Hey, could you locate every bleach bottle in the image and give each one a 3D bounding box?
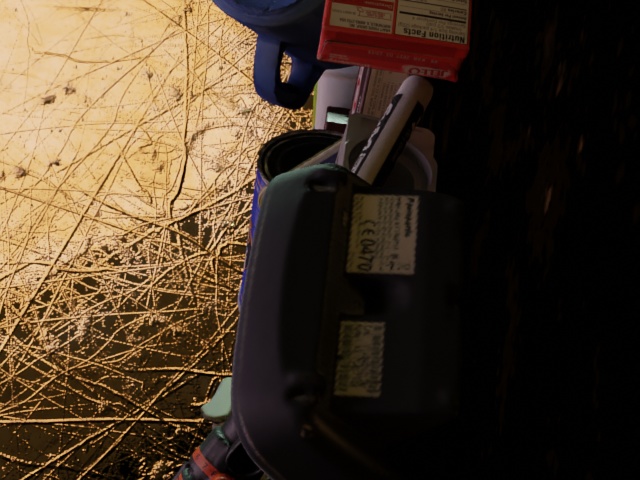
[{"bbox_3d":[0.016,-0.062,1.068,0.102,0.068,0.251,-85,2,-72],"label":"bleach bottle"}]

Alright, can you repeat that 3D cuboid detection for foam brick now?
[{"bbox_3d":[0.027,-0.087,0.967,0.078,0.053,0.051,-90,9,-73],"label":"foam brick"}]

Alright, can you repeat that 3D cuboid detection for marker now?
[{"bbox_3d":[0.037,-0.054,0.542,0.121,0.020,0.020,-60,-6,-21],"label":"marker"}]

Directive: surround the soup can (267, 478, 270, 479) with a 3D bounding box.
[{"bbox_3d":[-0.019,0.220,0.753,0.102,0.068,0.068,-87,6,-69],"label":"soup can"}]

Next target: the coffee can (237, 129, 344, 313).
[{"bbox_3d":[-0.005,0.001,0.817,0.102,0.103,0.140,-84,4,-52],"label":"coffee can"}]

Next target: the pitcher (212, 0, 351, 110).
[{"bbox_3d":[-0.015,-0.196,0.823,0.149,0.145,0.242,64,-167,0],"label":"pitcher"}]

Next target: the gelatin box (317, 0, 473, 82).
[{"bbox_3d":[0.040,-0.127,0.544,0.030,0.073,0.089,103,175,-64],"label":"gelatin box"}]

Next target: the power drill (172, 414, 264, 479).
[{"bbox_3d":[-0.069,0.193,0.724,0.184,0.057,0.188,-56,10,3],"label":"power drill"}]

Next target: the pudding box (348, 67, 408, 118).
[{"bbox_3d":[0.047,-0.123,0.763,0.090,0.039,0.113,-89,8,-76],"label":"pudding box"}]

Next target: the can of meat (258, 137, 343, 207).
[{"bbox_3d":[0.006,-0.006,0.663,0.102,0.057,0.084,-29,35,29],"label":"can of meat"}]

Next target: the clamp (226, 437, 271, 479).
[{"bbox_3d":[-0.004,0.083,0.615,0.171,0.039,0.120,-61,22,-9],"label":"clamp"}]
